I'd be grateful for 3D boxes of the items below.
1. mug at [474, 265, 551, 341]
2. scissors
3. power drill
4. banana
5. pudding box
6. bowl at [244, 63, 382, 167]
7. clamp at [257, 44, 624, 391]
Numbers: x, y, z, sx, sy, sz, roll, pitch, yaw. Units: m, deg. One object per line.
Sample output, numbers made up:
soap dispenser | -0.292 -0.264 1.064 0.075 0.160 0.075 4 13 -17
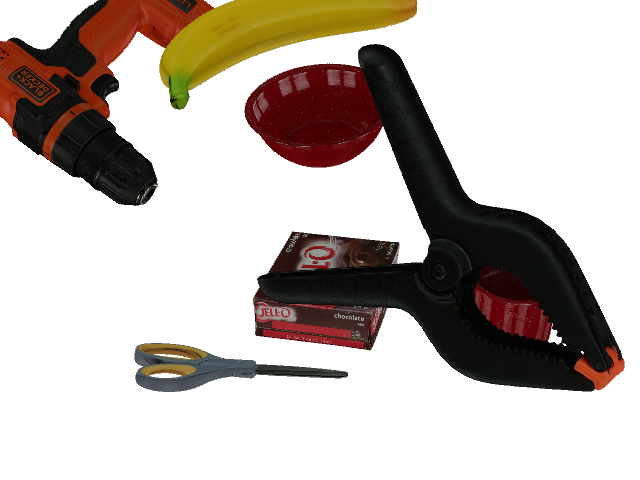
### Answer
mug | 0.172 0.049 0.996 0.093 0.081 0.117 -12 41 -13
scissors | -0.082 0.124 0.985 0.202 0.016 0.096 8 17 11
power drill | -0.157 -0.129 0.833 0.187 0.184 0.057 -46 -11 -34
banana | -0.029 -0.132 0.682 0.197 0.037 0.070 -29 59 -28
pudding box | 0.007 0.036 0.813 0.090 0.039 0.113 7 26 12
bowl | 0.001 -0.126 1.149 0.162 0.055 0.162 -4 39 3
clamp | 0.069 0.003 0.565 0.210 0.165 0.036 29 26 25
